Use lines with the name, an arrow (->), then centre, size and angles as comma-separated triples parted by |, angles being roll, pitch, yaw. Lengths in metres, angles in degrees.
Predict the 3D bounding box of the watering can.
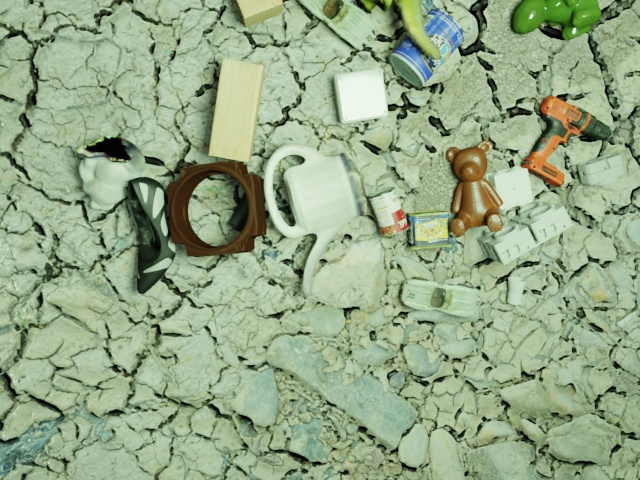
watering can -> 0.004, -0.059, 1.173 | 0.225, 0.105, 0.344 | -18, 101, -5

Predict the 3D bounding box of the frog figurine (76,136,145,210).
frog figurine -> -0.455, -0.143, 1.133 | 0.137, 0.126, 0.155 | 0, 135, -14

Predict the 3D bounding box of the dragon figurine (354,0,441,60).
dragon figurine -> 0.176, -0.591, 1.104 | 0.411, 0.121, 0.243 | 45, 86, 3
